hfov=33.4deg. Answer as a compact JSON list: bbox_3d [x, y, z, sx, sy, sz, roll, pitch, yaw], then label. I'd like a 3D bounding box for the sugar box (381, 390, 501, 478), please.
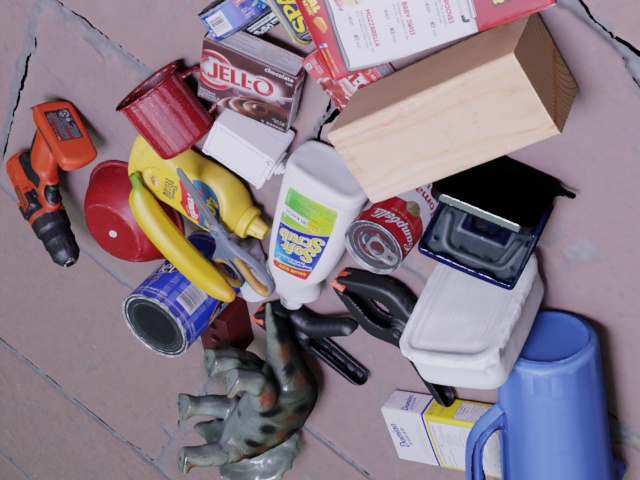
[{"bbox_3d":[0.170,0.244,1.344,0.177,0.048,0.093,6,128,39],"label":"sugar box"}]

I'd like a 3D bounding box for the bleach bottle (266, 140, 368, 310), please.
[{"bbox_3d":[-0.008,0.002,1.257,0.103,0.068,0.251,30,141,14],"label":"bleach bottle"}]

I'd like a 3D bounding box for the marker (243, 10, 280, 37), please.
[{"bbox_3d":[-0.061,-0.228,1.127,0.121,0.020,0.020,-21,110,46],"label":"marker"}]

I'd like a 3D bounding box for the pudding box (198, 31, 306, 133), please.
[{"bbox_3d":[-0.074,-0.175,1.150,0.113,0.039,0.090,22,145,5],"label":"pudding box"}]

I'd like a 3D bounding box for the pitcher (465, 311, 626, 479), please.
[{"bbox_3d":[0.247,0.206,1.178,0.145,0.149,0.243,10,127,32],"label":"pitcher"}]

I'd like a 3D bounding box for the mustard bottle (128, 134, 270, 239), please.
[{"bbox_3d":[-0.144,-0.059,1.311,0.192,0.058,0.096,33,140,10],"label":"mustard bottle"}]

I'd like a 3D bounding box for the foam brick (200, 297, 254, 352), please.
[{"bbox_3d":[-0.130,0.119,1.461,0.053,0.051,0.078,14,132,28],"label":"foam brick"}]

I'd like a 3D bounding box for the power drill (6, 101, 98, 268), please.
[{"bbox_3d":[-0.353,-0.078,1.419,0.184,0.057,0.188,58,139,18],"label":"power drill"}]

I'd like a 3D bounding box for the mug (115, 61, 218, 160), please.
[{"bbox_3d":[-0.166,-0.154,1.233,0.117,0.093,0.081,-34,110,12],"label":"mug"}]

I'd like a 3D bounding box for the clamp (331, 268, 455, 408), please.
[{"bbox_3d":[0.103,0.110,1.283,0.210,0.036,0.165,31,140,16],"label":"clamp"}]

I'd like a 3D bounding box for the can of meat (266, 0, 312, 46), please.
[{"bbox_3d":[-0.006,-0.252,1.036,0.084,0.057,0.102,-18,113,42],"label":"can of meat"}]

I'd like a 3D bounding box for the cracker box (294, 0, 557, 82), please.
[{"bbox_3d":[0.077,-0.250,0.921,0.214,0.072,0.164,-16,116,25],"label":"cracker box"}]

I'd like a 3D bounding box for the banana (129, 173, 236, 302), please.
[{"bbox_3d":[-0.177,0.006,1.317,0.198,0.037,0.070,49,167,2],"label":"banana"}]

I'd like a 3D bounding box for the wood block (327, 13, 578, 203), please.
[{"bbox_3d":[0.122,-0.121,0.999,0.207,0.090,0.090,-20,115,36],"label":"wood block"}]

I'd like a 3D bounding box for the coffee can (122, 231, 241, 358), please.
[{"bbox_3d":[-0.173,0.069,1.383,0.103,0.140,0.103,21,136,22],"label":"coffee can"}]

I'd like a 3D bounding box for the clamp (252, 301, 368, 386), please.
[{"bbox_3d":[-0.010,0.130,1.388,0.172,0.039,0.120,16,134,37],"label":"clamp"}]

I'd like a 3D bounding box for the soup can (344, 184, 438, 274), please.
[{"bbox_3d":[0.080,-0.020,1.136,0.069,0.102,0.068,21,136,22],"label":"soup can"}]

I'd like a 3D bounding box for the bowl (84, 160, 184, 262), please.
[{"bbox_3d":[-0.263,-0.025,1.436,0.162,0.055,0.162,22,136,22],"label":"bowl"}]

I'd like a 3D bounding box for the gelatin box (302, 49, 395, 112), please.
[{"bbox_3d":[0.035,-0.170,1.095,0.089,0.030,0.073,50,138,-11],"label":"gelatin box"}]

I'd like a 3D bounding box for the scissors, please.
[{"bbox_3d":[-0.130,-0.004,1.292,0.201,0.016,0.096,51,148,-20],"label":"scissors"}]

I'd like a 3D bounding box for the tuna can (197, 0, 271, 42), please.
[{"bbox_3d":[-0.080,-0.238,1.083,0.086,0.086,0.033,-17,115,45],"label":"tuna can"}]
